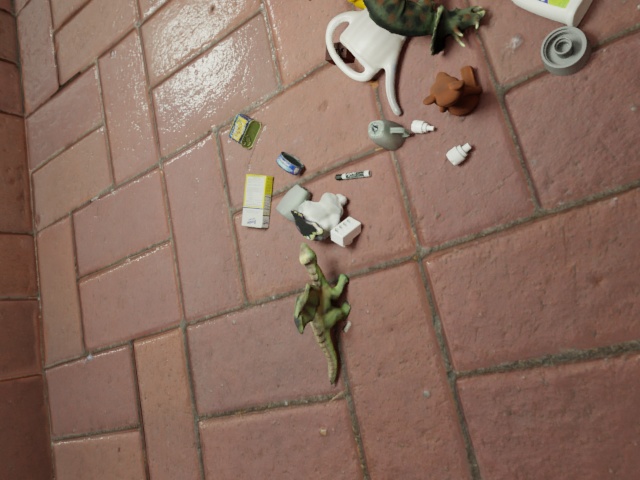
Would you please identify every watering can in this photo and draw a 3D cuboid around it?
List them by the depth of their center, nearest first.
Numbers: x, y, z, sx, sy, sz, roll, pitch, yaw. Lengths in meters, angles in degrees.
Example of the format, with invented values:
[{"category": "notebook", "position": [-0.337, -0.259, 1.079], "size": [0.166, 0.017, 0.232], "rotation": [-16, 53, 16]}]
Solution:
[{"category": "watering can", "position": [0.173, -0.541, 1.482], "size": [0.222, 0.104, 0.349], "rotation": [-45, 80, 16]}]

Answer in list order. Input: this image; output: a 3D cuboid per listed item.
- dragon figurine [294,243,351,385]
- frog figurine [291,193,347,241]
[{"category": "dragon figurine", "position": [-0.014, 0.212, 1.453], "size": [0.121, 0.242, 0.414], "rotation": [-9, 79, 29]}, {"category": "frog figurine", "position": [0.005, -0.078, 1.543], "size": [0.138, 0.162, 0.120], "rotation": [23, 138, 31]}]
